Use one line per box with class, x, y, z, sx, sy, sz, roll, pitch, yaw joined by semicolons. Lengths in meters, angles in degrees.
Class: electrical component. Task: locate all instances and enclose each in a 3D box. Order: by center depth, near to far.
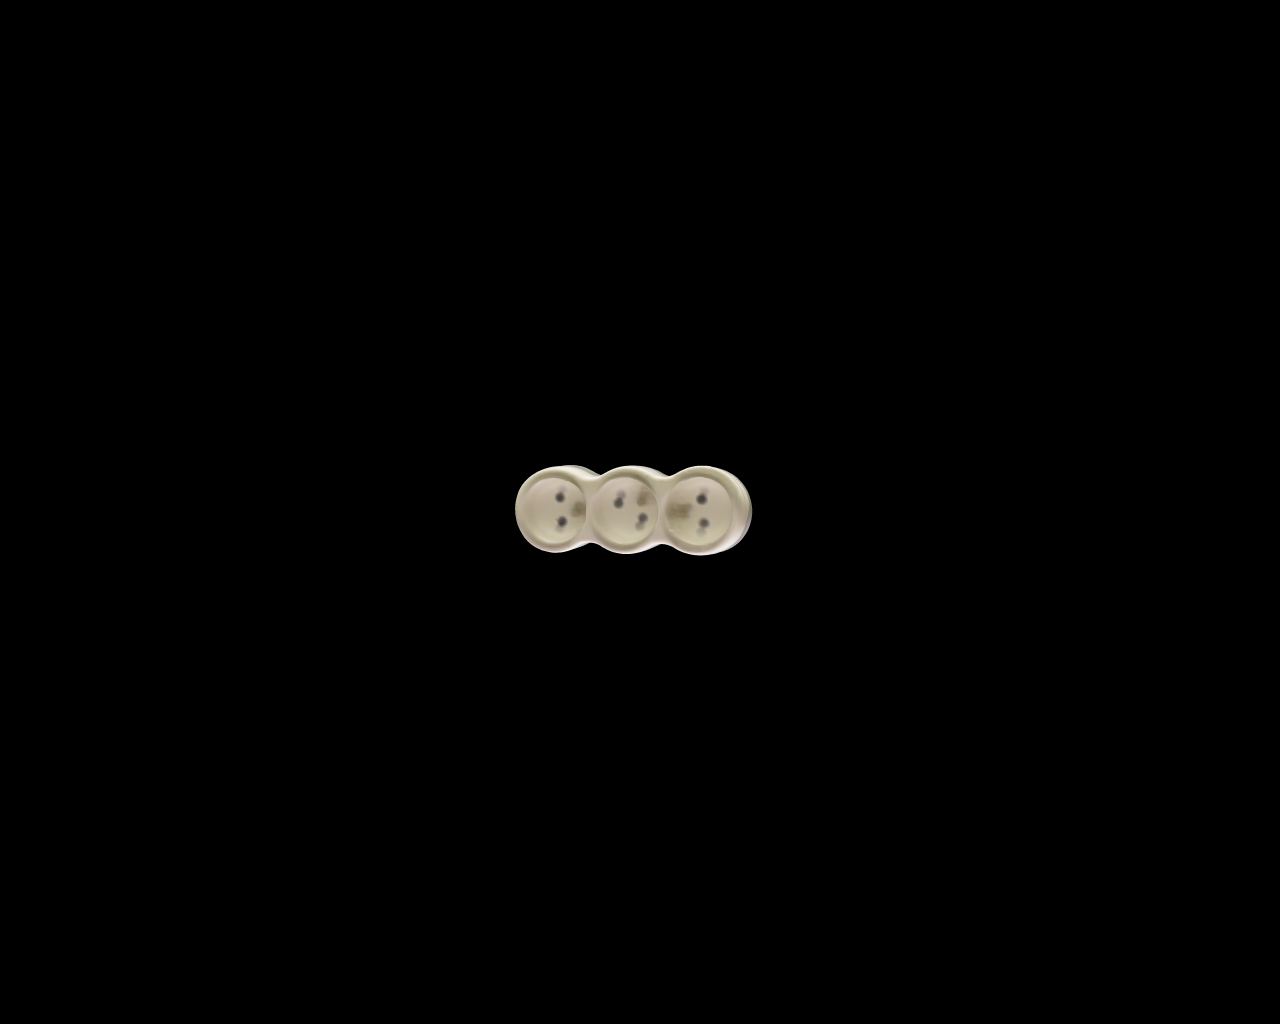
electrical component;0.001;-0.003;0.650;0.138;0.052;0.074;1;4;15
